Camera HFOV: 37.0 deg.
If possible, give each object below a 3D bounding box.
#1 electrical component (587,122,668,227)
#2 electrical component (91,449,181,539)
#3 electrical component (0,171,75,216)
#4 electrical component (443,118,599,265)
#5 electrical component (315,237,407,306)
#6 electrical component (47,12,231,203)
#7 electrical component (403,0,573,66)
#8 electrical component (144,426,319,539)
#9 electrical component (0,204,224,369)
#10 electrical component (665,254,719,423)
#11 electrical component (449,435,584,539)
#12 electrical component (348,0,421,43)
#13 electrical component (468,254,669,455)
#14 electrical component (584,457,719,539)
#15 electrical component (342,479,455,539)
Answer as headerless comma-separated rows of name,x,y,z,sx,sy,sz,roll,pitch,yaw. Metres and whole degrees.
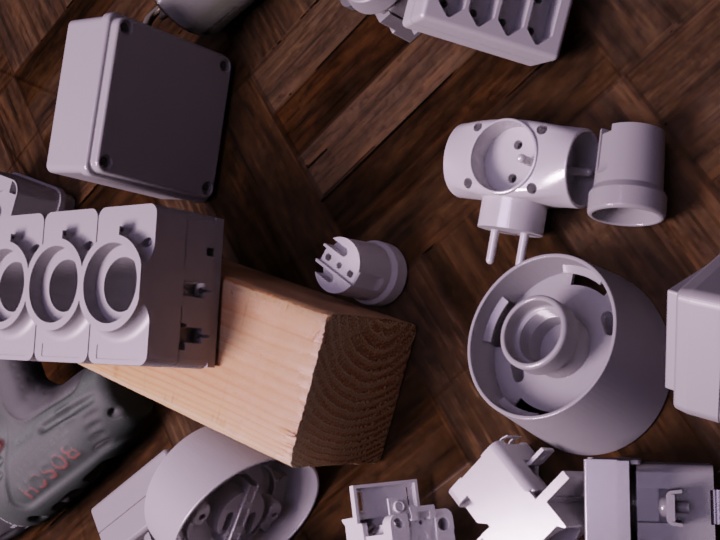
electrical component,0.141,-0.050,0.563,0.040,0.040,0.046,-1,76,37
electrical component,-0.127,0.173,0.722,0.083,0.047,0.075,-40,63,25
electrical component,-0.284,-0.020,0.863,0.078,0.057,0.113,19,94,37
electrical component,0.087,-0.041,0.598,0.077,0.044,0.079,9,88,37
electrical component,0.000,0.000,0.654,0.040,0.046,0.040,-7,79,36
electrical component,-0.151,-0.109,0.747,0.056,0.109,0.108,5,86,40
electrical component,0.068,-0.150,0.618,0.076,0.083,0.047,-160,84,-75
electrical component,-0.080,0.144,0.660,0.064,0.099,0.099,29,100,43
electrical component,-0.160,0.012,0.649,0.150,0.062,0.089,-2,83,37
electrical component,0.184,0.024,0.489,0.061,0.096,0.061,14,120,37
electrical component,0.086,0.127,0.574,0.081,0.042,0.063,-51,54,18
electrical component,0.020,-0.176,0.662,0.048,0.055,0.066,-37,63,26
electrical component,0.109,0.043,0.571,0.099,0.064,0.099,-21,57,36
electrical component,0.141,0.152,0.513,0.063,0.079,0.121,-1,81,14
electrical component,0.024,0.157,0.599,0.064,0.042,0.081,-33,62,60
